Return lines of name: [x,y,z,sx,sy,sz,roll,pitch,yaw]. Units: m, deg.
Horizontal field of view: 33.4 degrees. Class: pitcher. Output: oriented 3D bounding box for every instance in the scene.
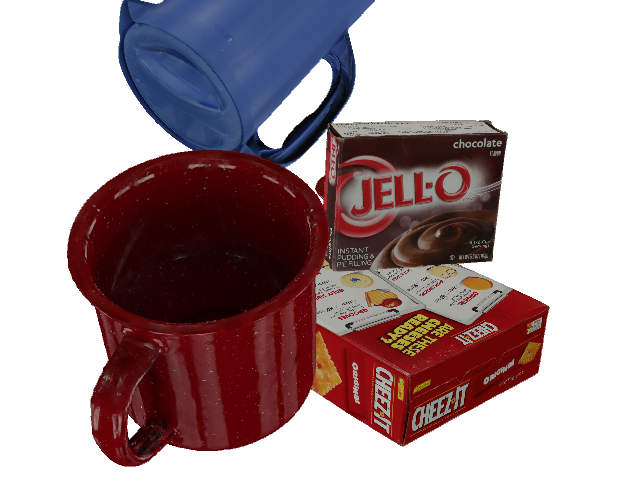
pitcher: [-0.038,-0.184,0.907,0.145,0.149,0.242,25,58,31]

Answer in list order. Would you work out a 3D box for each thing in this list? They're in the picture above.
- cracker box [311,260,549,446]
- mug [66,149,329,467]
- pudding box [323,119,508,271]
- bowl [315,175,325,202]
cracker box: [0.048,0.067,0.865,0.163,0.072,0.214,-20,33,-38]
mug: [-0.047,0.034,0.398,0.093,0.081,0.117,15,47,16]
pudding box: [0.058,-0.030,0.686,0.113,0.090,0.039,-4,25,-15]
bowl: [0.073,-0.026,1.119,0.162,0.055,0.162,5,22,-2]
